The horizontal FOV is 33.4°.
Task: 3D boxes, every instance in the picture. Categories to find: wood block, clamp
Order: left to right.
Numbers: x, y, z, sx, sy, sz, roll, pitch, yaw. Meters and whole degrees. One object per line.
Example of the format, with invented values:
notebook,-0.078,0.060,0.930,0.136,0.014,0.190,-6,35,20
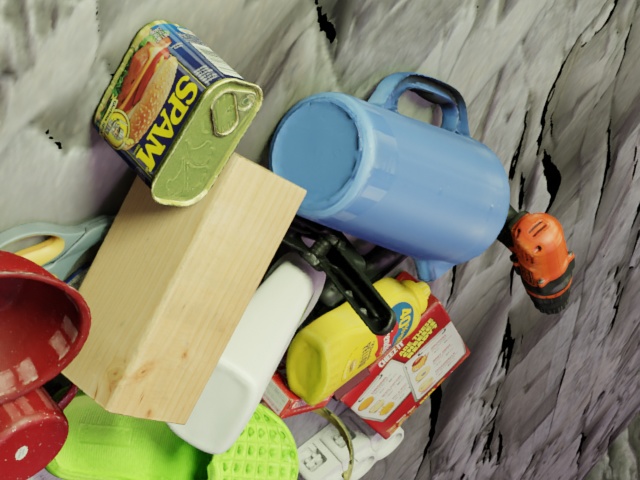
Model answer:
wood block,-0.109,0.026,0.814,0.090,0.091,0.206,24,94,-53
clamp,-0.006,0.001,0.954,0.036,0.164,0.210,-48,-169,9
clamp,0.044,0.036,1.128,0.171,0.039,0.120,-39,178,-18

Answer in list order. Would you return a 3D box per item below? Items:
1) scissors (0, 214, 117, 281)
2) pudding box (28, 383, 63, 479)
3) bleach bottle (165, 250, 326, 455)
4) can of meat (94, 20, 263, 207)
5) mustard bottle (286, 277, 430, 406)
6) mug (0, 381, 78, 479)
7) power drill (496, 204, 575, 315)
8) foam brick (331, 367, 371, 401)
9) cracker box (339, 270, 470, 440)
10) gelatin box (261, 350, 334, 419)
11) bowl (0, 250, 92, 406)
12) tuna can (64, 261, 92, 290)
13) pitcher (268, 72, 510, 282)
scissors,-0.179,0.007,0.831,0.201,0.016,0.096,-17,142,-42
pudding box,-0.235,0.195,0.946,0.090,0.039,0.113,-38,128,-13
bleach bottle,-0.051,0.081,0.970,0.103,0.068,0.250,-59,177,31
can of meat,-0.101,-0.089,0.738,0.057,0.084,0.102,4,124,-55
mustard bottle,0.050,0.090,1.101,0.191,0.058,0.096,-30,145,-39
mug,-0.242,0.133,0.841,0.117,0.082,0.093,-36,150,-17
power drill,0.188,-0.012,1.122,0.057,0.188,0.184,-43,150,-9
foam brick,0.012,0.127,1.180,0.051,0.053,0.078,-35,125,-14
cracker box,0.091,0.146,1.323,0.164,0.072,0.213,-45,151,-3
gelatin box,-0.039,0.144,1.121,0.073,0.089,0.030,-2,129,-52
bowl,-0.245,0.055,0.741,0.162,0.055,0.162,-19,147,-13
tuna can,-0.179,0.055,0.876,0.086,0.034,0.086,-33,149,-23
pitcher,0.065,-0.065,0.968,0.145,0.149,0.242,-40,152,22
